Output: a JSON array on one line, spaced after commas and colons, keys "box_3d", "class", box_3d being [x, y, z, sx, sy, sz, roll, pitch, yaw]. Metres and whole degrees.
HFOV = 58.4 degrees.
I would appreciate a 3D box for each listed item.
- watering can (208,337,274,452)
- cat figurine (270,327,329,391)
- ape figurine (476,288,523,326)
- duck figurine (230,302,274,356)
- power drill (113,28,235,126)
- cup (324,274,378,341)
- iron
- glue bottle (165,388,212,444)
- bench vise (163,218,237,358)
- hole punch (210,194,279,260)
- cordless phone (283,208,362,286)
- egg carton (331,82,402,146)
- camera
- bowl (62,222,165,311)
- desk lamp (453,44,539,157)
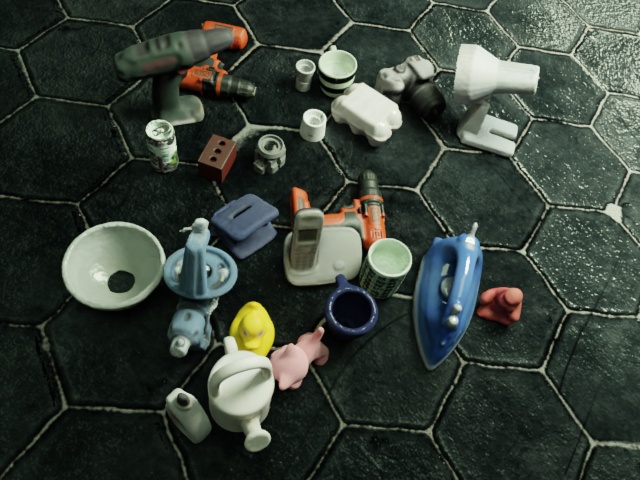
[{"box_3d": [-0.115, 0.227, 0.864, 0.101, 0.194, 0.172, -35, 71, -25], "class": "watering can"}, {"box_3d": [-0.037, 0.193, 0.941, 0.067, 0.118, 0.128, 41, 62, 14], "class": "cat figurine"}, {"box_3d": [0.343, 0.116, 1.062, 0.076, 0.092, 0.077, -25, 67, -21], "class": "ape figurine"}, {"box_3d": [-0.114, 0.148, 0.972, 0.077, 0.086, 0.104, 3, 60, -7], "class": "duck figurine"}, {"box_3d": [-0.284, -0.327, 1.145, 0.230, 0.208, 0.075, -13, 63, -16], "class": "power drill"}, {"box_3d": [0.044, 0.127, 1.005, 0.092, 0.095, 0.117, -11, 63, -15], "class": "cup"}, {"box_3d": [0.239, 0.096, 1.028, 0.118, 0.141, 0.258, 17, 59, 1], "class": "iron"}, {"box_3d": [-0.199, 0.252, 0.848, 0.078, 0.173, 0.037, 38, 62, 13], "class": "glue bottle"}, {"box_3d": [-0.190, 0.076, 0.923, 0.121, 0.220, 0.207, -4, 61, -11], "class": "bench vise"}, {"box_3d": [-0.144, -0.035, 1.069, 0.109, 0.091, 0.101, -37, 72, -25], "class": "hole punch"}, {"box_3d": [0.009, 0.004, 1.017, 0.148, 0.185, 0.094, -8, 62, -13], "class": "cordless phone"}, {"box_3d": [0.103, -0.277, 1.261, 0.150, 0.069, 0.107, 35, 61, 11], "class": "egg carton"}, {"box_3d": [0.215, -0.340, 1.297, 0.143, 0.101, 0.136, -22, 66, -20], "class": "camera"}, {"box_3d": [-0.351, 0.056, 0.992, 0.167, 0.075, 0.167, 4, 60, -7], "class": "bowl"}, {"box_3d": [0.365, -0.308, 1.237, 0.203, 0.213, 0.118, 18, 59, 1], "class": "desk lamp"}]
